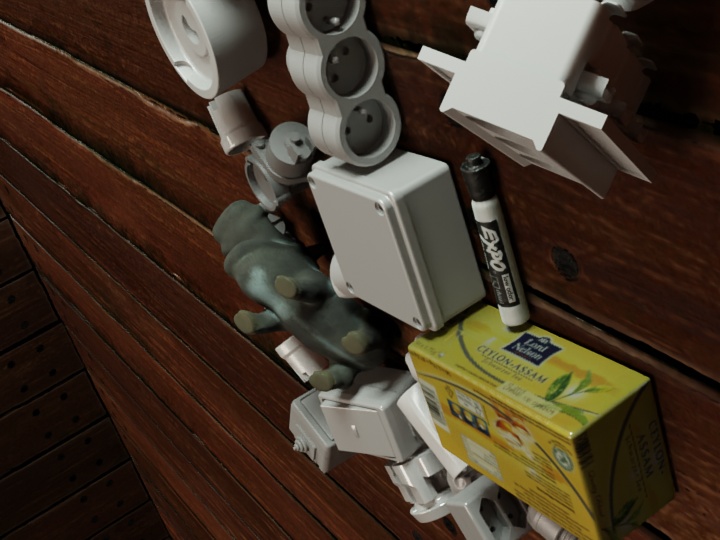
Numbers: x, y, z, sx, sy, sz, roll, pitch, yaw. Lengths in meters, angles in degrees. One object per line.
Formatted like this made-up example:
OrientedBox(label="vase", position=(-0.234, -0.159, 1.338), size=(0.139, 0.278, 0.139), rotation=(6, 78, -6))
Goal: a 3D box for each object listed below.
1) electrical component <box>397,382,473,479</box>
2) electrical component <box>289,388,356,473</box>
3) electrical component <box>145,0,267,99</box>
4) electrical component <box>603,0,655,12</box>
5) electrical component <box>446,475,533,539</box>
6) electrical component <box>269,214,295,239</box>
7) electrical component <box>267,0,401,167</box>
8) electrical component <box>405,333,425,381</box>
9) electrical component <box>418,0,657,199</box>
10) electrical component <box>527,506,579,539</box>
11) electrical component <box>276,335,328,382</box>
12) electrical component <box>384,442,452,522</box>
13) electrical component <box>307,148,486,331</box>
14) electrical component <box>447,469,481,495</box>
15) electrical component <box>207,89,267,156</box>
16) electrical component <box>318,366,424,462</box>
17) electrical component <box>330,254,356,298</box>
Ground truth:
OrientedBox(label="electrical component", position=(0.072, 0.117, 0.854), size=(0.077, 0.043, 0.079), rotation=(52, 158, 19))
OrientedBox(label="electrical component", position=(-0.023, 0.142, 1.023), size=(0.061, 0.096, 0.061), rotation=(49, 152, 26))
OrientedBox(label="electrical component", position=(-0.113, -0.193, 0.829), size=(0.108, 0.060, 0.108), rotation=(47, 156, 29))
OrientedBox(label="electrical component", position=(0.096, -0.149, 0.437), size=(0.089, 0.050, 0.055), rotation=(44, 154, 33))
OrientedBox(label="electrical component", position=(0.103, 0.184, 0.843), size=(0.047, 0.066, 0.077), rotation=(59, 159, -1))
OrientedBox(label="electrical component", position=(-0.087, -0.027, 1.011), size=(0.083, 0.047, 0.075), rotation=(45, 155, 32))
OrientedBox(label="electrical component", position=(-0.024, -0.139, 0.714), size=(0.074, 0.052, 0.138), rotation=(28, 142, 53))
OrientedBox(label="electrical component", position=(0.067, 0.074, 0.807), size=(0.062, 0.043, 0.043), rotation=(30, 145, 49))
OrientedBox(label="electrical component", position=(0.085, -0.076, 0.458), size=(0.079, 0.063, 0.121), rotation=(26, -174, 23))
OrientedBox(label="electrical component", position=(0.152, 0.189, 0.782), size=(0.061, 0.035, 0.035), rotation=(40, 152, 36))
OrientedBox(label="electrical component", position=(-0.058, 0.088, 1.112), size=(0.046, 0.040, 0.040), rotation=(52, 159, 1))
OrientedBox(label="electrical component", position=(0.062, 0.185, 0.948), size=(0.057, 0.058, 0.078), rotation=(63, 159, -1))
OrientedBox(label="electrical component", position=(0.025, -0.026, 0.750), size=(0.109, 0.056, 0.108), rotation=(26, 142, 55))
OrientedBox(label="electrical component", position=(0.094, 0.185, 0.908), size=(0.035, 0.035, 0.061), rotation=(36, 151, 46))
OrientedBox(label="electrical component", position=(-0.108, -0.128, 0.935), size=(0.046, 0.040, 0.040), rotation=(64, 159, 4))
OrientedBox(label="electrical component", position=(0.018, 0.125, 0.936), size=(0.096, 0.061, 0.061), rotation=(5, 125, 44))
OrientedBox(label="electrical component", position=(0.000, 0.000, 0.858), size=(0.043, 0.043, 0.081), rotation=(62, 159, -8))
